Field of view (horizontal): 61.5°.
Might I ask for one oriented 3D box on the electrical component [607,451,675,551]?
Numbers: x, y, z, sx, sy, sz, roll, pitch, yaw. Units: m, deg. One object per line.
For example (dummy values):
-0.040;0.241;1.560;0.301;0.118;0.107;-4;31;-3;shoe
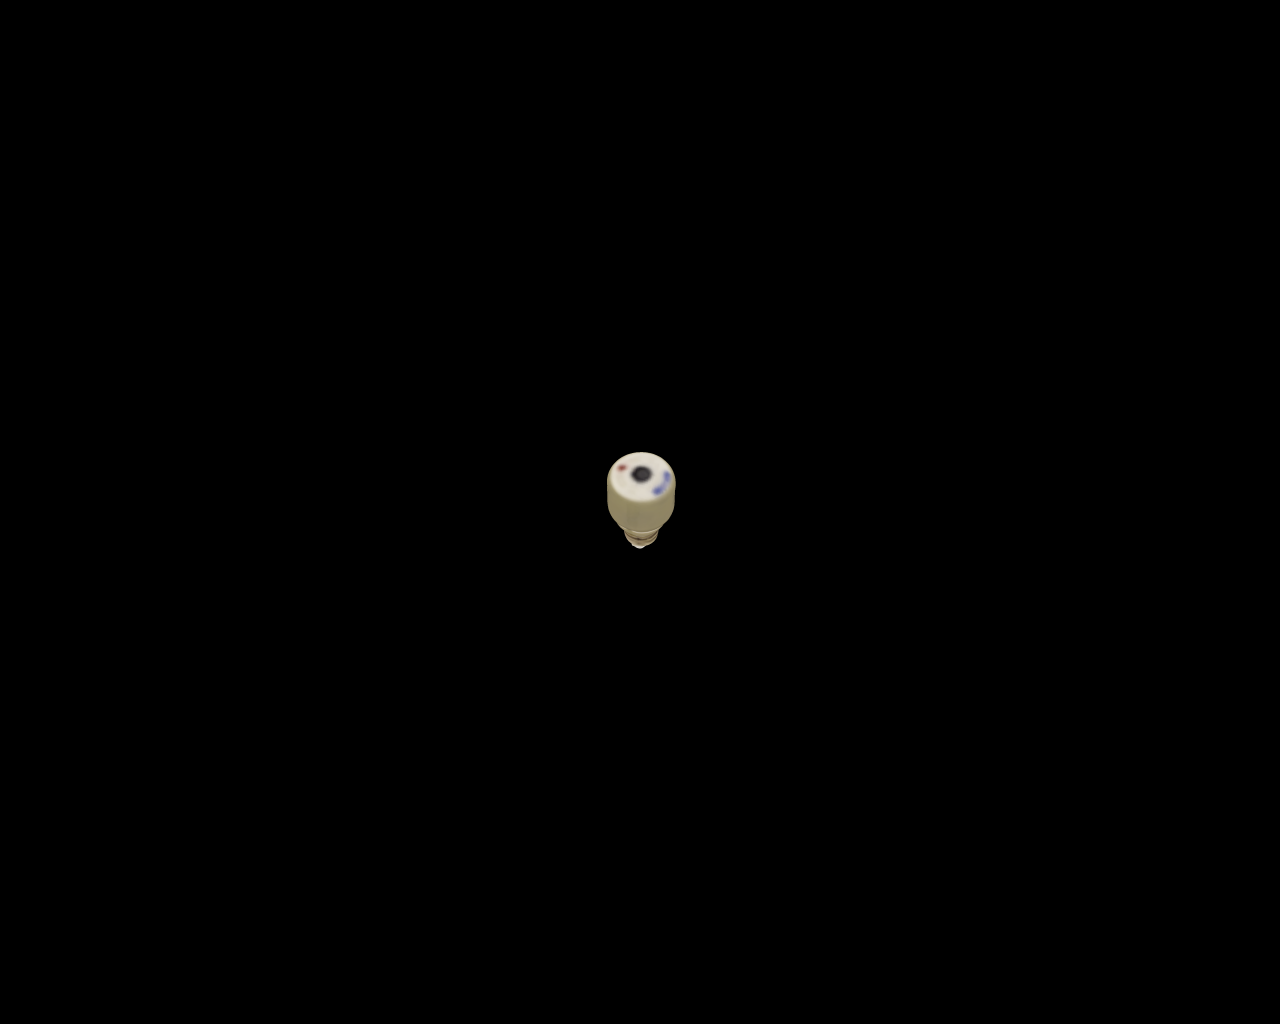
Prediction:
0.001;-0.003;0.650;0.040;0.040;0.078;0;-36;0;electrical component
